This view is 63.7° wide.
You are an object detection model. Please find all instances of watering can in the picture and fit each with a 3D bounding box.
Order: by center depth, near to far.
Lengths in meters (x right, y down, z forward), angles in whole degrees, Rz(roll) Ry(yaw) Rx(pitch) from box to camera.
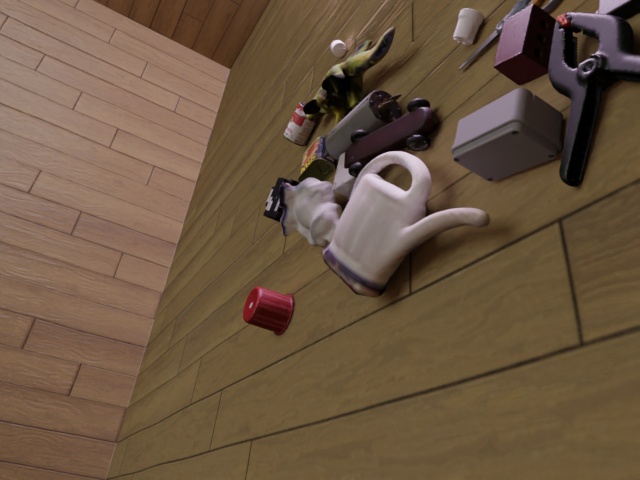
[{"bbox_3d":[0.103,-0.014,0.760,0.103,0.222,0.353,21,14,-22],"label":"watering can"}]

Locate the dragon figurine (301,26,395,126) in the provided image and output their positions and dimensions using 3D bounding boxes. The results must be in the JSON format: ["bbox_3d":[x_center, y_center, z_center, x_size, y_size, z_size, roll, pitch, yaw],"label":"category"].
[{"bbox_3d":[0.067,-0.391,1.207,0.121,0.249,0.403,30,-41,-19],"label":"dragon figurine"}]

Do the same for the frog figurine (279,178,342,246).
[{"bbox_3d":[0.003,-0.053,1.051,0.160,0.137,0.122,15,6,33],"label":"frog figurine"}]
